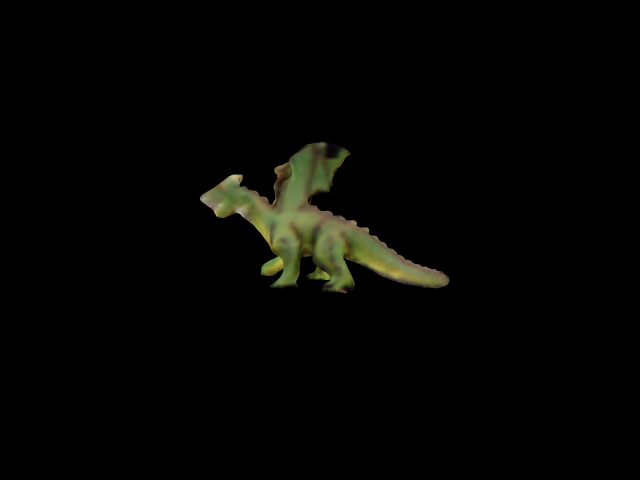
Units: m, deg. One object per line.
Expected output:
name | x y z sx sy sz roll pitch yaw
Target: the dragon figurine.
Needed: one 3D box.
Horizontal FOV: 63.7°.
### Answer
dragon figurine | 0.003 -0.043 0.850 0.410 0.243 0.122 0 1 9
